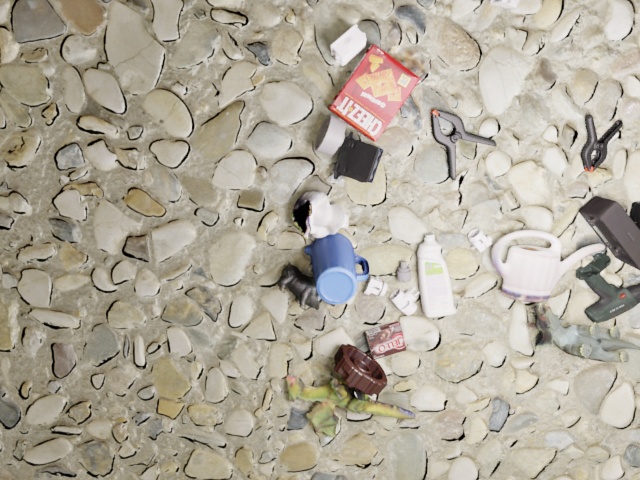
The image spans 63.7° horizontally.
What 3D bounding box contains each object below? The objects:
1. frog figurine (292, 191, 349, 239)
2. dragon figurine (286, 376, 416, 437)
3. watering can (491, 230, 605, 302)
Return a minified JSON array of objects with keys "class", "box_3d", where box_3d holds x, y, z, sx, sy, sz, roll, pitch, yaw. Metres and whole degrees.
[{"class":"frog figurine","box_3d":[0.005,-0.075,1.486,0.160,0.122,0.137,-10,97,-40]},{"class":"dragon figurine","box_3d":[0.075,0.529,1.623,0.409,0.124,0.239,34,115,-9]},{"class":"watering can","box_3d":[0.683,0.086,1.563,0.347,0.105,0.222,6,103,-5]}]
